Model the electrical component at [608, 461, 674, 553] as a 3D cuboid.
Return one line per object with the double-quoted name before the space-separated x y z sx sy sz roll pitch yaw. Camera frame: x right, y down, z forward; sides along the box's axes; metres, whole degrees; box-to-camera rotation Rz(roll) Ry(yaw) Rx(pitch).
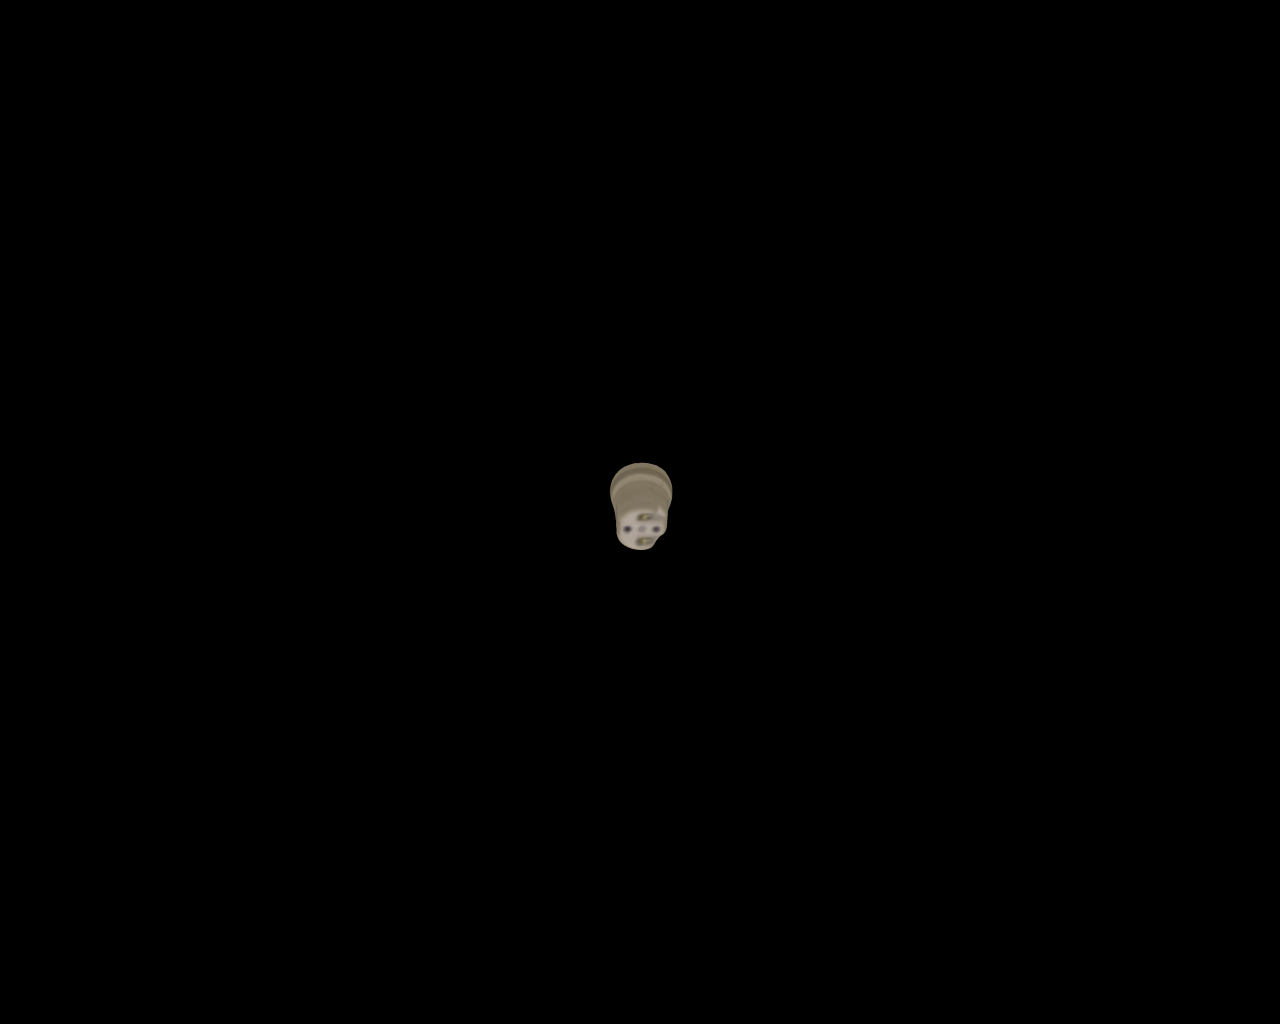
"electrical component" 0.001 -0.003 0.650 0.040 0.040 0.046 0 36 0
